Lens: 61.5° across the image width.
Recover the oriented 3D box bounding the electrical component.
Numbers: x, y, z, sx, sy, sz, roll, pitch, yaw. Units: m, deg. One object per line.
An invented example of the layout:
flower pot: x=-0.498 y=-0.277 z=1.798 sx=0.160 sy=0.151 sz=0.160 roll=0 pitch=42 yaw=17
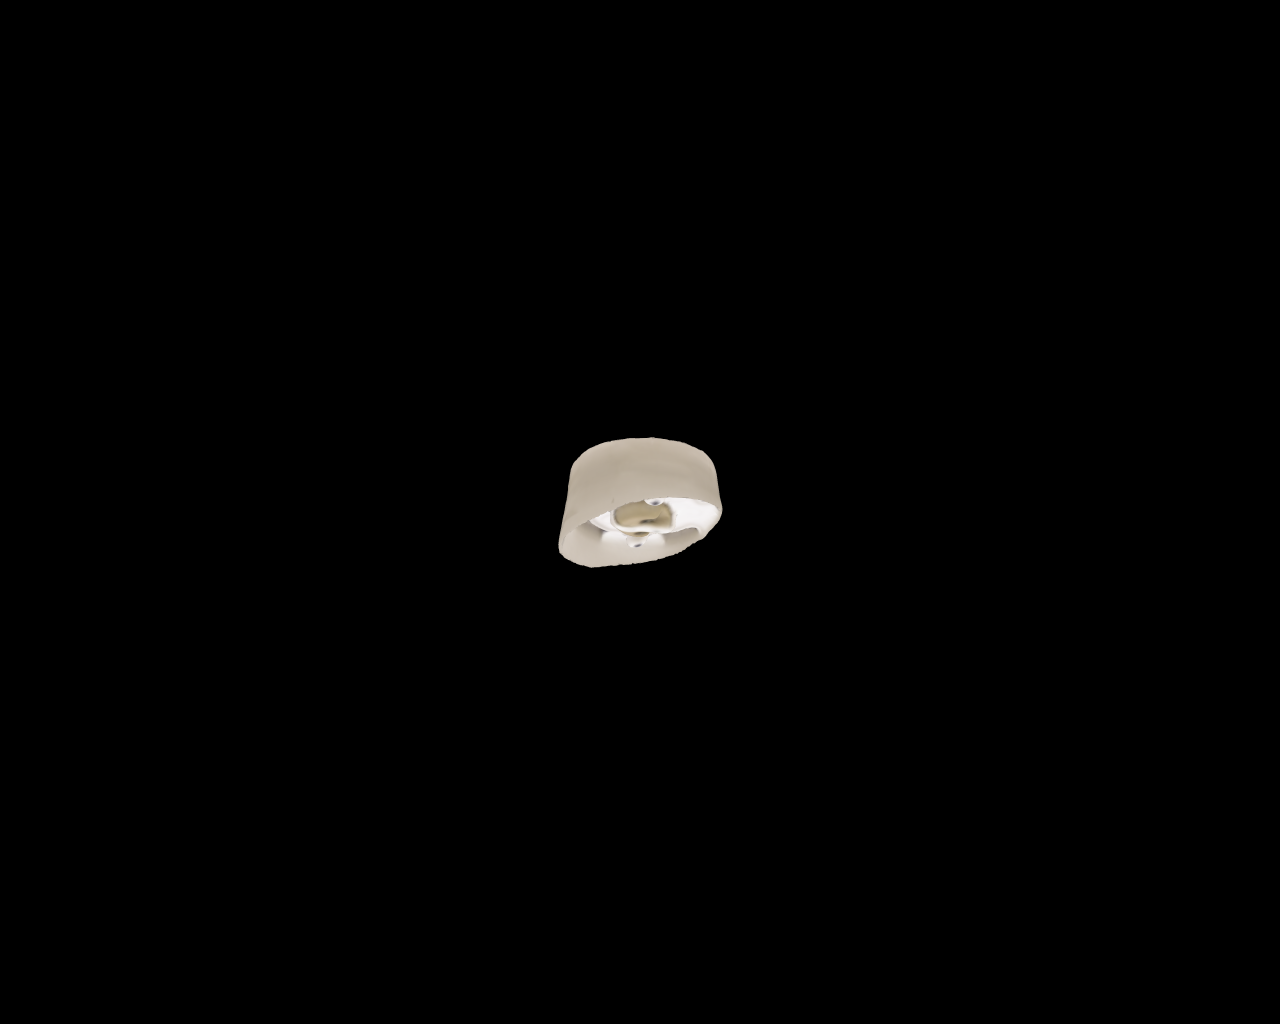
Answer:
electrical component: x=0.001 y=-0.003 z=0.650 sx=0.099 sy=0.064 sz=0.099 roll=0 pitch=-26 yaw=0
